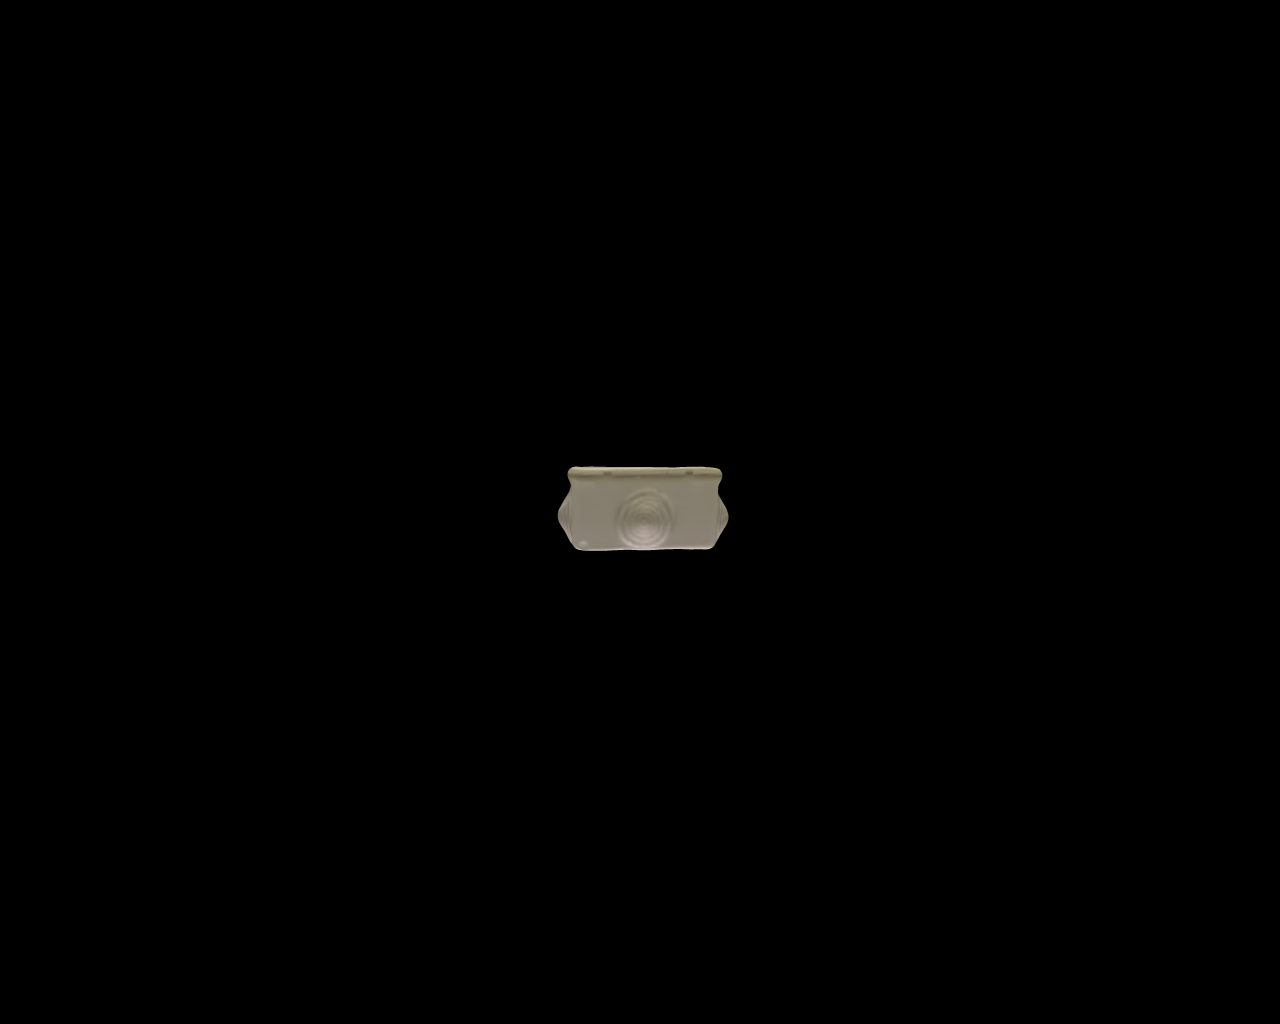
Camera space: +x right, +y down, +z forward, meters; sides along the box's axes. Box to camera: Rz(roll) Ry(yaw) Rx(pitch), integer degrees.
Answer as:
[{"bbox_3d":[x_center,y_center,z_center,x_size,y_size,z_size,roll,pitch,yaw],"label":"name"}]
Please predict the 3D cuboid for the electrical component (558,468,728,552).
[{"bbox_3d":[0.001,-0.003,0.650,0.100,0.048,0.100,0,2,-4],"label":"electrical component"}]
